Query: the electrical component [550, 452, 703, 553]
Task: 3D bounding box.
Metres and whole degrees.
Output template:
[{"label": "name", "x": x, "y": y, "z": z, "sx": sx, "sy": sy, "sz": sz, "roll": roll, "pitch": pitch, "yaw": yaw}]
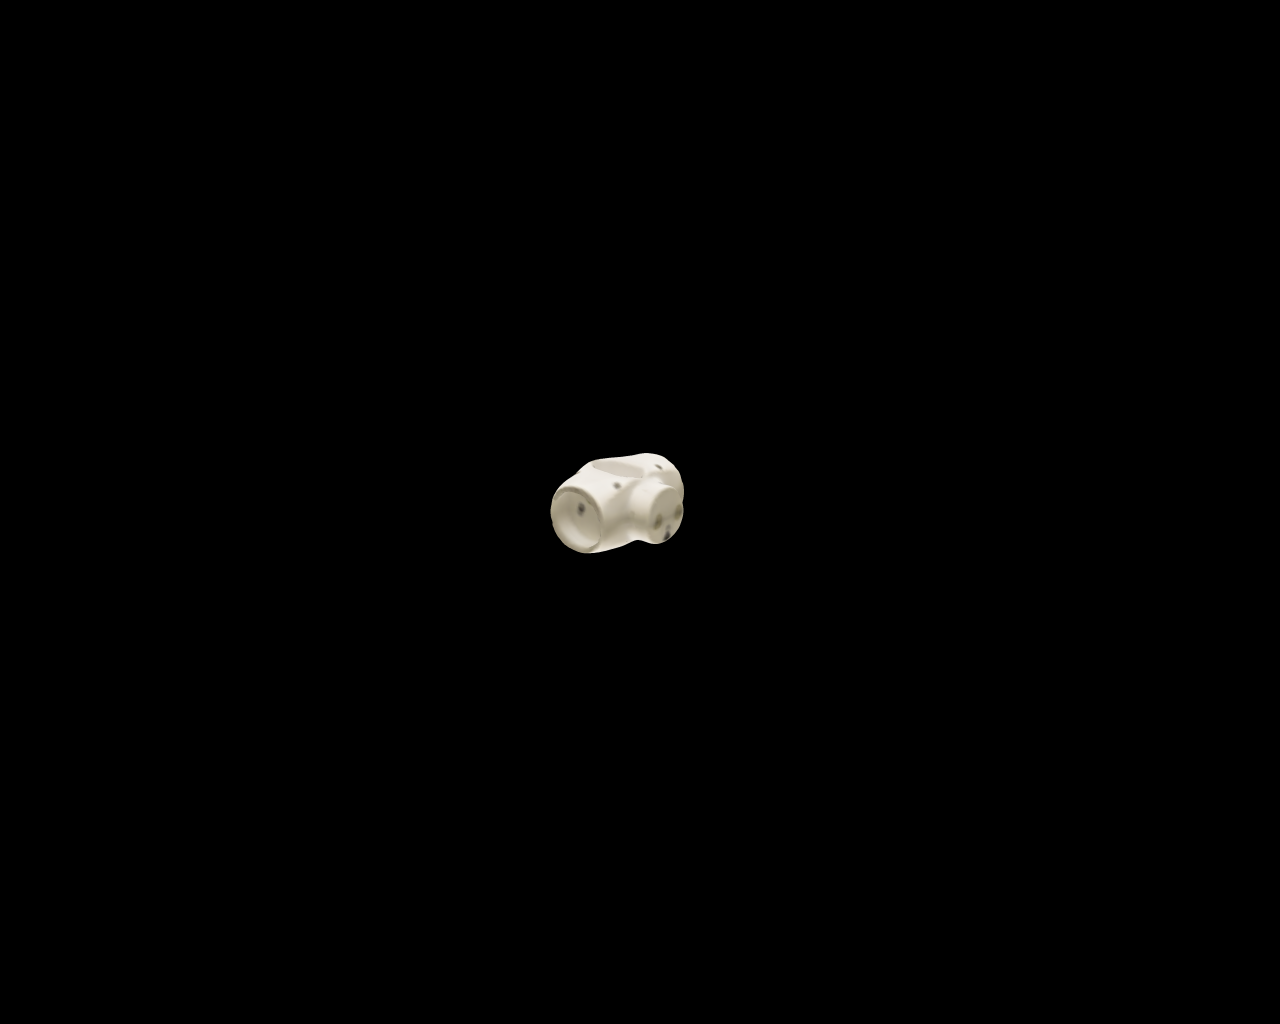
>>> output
[{"label": "electrical component", "x": 0.001, "y": -0.003, "z": 0.650, "sx": 0.079, "sy": 0.043, "sz": 0.077, "roll": 17, "pitch": 28, "yaw": 37}]
